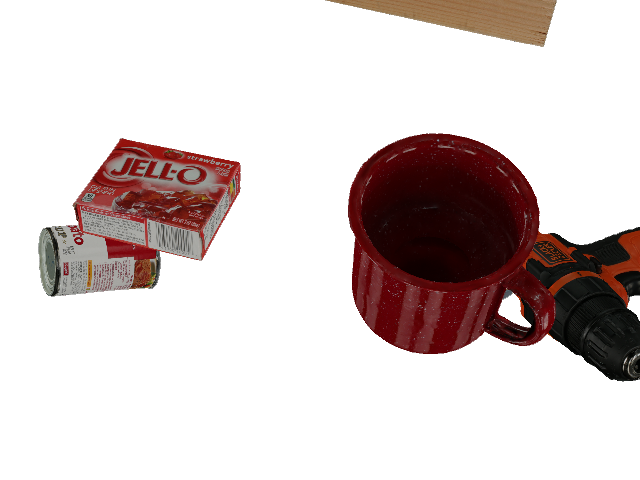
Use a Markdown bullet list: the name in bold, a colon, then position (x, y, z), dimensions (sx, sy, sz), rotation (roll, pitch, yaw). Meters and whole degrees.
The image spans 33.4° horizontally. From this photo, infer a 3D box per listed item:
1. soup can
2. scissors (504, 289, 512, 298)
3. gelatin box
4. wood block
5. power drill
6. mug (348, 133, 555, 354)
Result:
- **soup can**: position (-0.214, 0.017, 1.031), dimensions (0.102, 0.068, 0.069), rotation (-4, 2, -28)
- **scissors**: position (0.141, 0.053, 1.236), dimensions (0.201, 0.016, 0.096), rotation (-10, 40, -34)
- **gelatin box**: position (-0.106, -0.029, 0.702), dimensions (0.089, 0.030, 0.073), rotation (13, 44, 11)
- **wood block**: position (0.079, -0.224, 0.790), dimensions (0.206, 0.090, 0.091), rotation (14, -28, 7)
- **power drill**: position (0.232, 0.027, 0.743), dimensions (0.187, 0.057, 0.184), rotation (-9, 28, -15)
- **mug**: position (0.068, 0.013, 0.545), dimensions (0.117, 0.093, 0.081), rotation (34, -28, 18)
